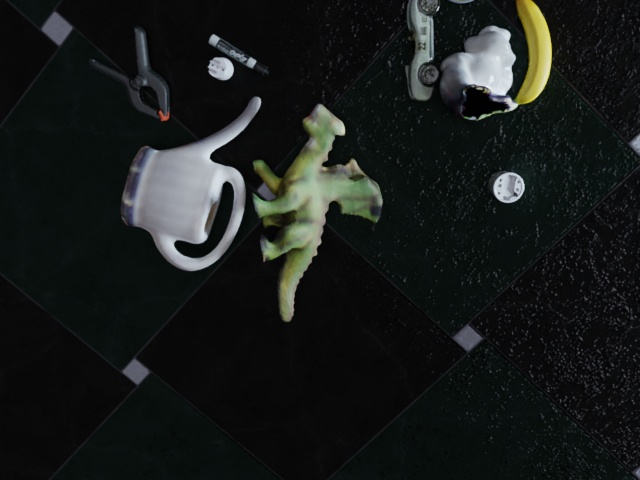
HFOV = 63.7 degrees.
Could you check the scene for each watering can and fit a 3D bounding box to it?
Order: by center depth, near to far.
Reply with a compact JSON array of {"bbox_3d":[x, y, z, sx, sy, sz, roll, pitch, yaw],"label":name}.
[{"bbox_3d":[-0.242,-0.120,0.964,0.224,0.104,0.347,15,91,-3],"label":"watering can"}]

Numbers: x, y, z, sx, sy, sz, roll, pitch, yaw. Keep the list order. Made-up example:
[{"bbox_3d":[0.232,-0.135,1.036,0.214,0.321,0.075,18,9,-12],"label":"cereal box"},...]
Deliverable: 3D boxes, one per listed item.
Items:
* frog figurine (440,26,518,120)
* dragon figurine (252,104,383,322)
[{"bbox_3d":[0.276,-0.299,0.906,0.137,0.121,0.162,7,68,-11],"label":"frog figurine"},{"bbox_3d":[0.003,-0.049,0.970,0.243,0.124,0.404,-11,111,-3],"label":"dragon figurine"}]
